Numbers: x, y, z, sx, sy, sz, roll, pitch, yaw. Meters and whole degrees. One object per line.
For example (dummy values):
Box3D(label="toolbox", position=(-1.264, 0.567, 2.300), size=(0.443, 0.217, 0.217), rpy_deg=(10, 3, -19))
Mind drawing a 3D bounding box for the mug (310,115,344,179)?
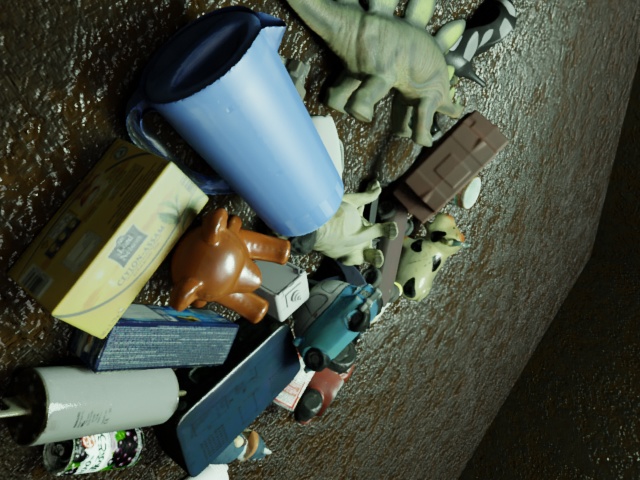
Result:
Box3D(label="mug", position=(-0.002, -0.119, 0.738), size=(0.109, 0.081, 0.107), rpy_deg=(-19, 116, -43))

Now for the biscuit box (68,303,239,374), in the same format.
Box3D(label="biscuit box", position=(-0.189, 0.116, 0.646), size=(0.202, 0.059, 0.062), rpy_deg=(17, 95, -56))

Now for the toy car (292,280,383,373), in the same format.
Box3D(label="toy car", position=(0.013, 0.115, 0.797), size=(0.161, 0.103, 0.109), rpy_deg=(-52, 170, 29))

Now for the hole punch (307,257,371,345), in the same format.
Box3D(label="hole punch", position=(0.038, 0.094, 0.906), size=(0.092, 0.116, 0.142), rpy_deg=(-45, 143, -41))

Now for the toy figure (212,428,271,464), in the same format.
Box3D(label="toy figure", position=(-0.134, 0.326, 0.855), size=(0.154, 0.064, 0.058), rpy_deg=(33, 68, -56))

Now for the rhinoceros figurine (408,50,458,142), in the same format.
Box3D(label="rhinoceros figurine", position=(0.175, -0.245, 0.907), size=(0.112, 0.073, 0.190), rpy_deg=(-54, 145, -19))

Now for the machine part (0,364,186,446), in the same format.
Box3D(label="machine part", position=(-0.243, 0.175, 0.592), size=(0.243, 0.079, 0.079), rpy_deg=(18, 96, -57))

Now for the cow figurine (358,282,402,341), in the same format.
Box3D(label="cow figurine", position=(0.079, 0.136, 1.025), size=(0.167, 0.068, 0.098), rpy_deg=(-39, 164, -32))

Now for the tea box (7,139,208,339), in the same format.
Box3D(label="tea box", position=(-0.202, -0.005, 0.518), size=(0.169, 0.098, 0.068), rpy_deg=(-54, 144, -13))

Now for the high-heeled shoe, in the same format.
Box3D(label="high-heeled shoe", position=(0.274, -0.391, 0.982), size=(0.145, 0.086, 0.248), rpy_deg=(28, 67, -27))

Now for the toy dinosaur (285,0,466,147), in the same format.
Box3D(label="toy dinosaur", position=(0.080, -0.258, 0.728), size=(0.471, 0.105, 0.198), rpy_deg=(11, 105, -46))

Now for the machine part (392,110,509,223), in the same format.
Box3D(label="machine part", position=(0.224, -0.129, 0.947), size=(0.201, 0.087, 0.201), rpy_deg=(-46, 175, 15))

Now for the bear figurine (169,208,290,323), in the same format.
Box3D(label="bear figurine", position=(-0.096, 0.031, 0.597), size=(0.132, 0.196, 0.120), rpy_deg=(23, 84, -13))

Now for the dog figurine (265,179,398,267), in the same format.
Box3D(label="dog figurine", position=(-0.002, -0.006, 0.821), size=(0.190, 0.121, 0.172), rpy_deg=(-11, 146, -20))

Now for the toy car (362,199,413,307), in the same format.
Box3D(label="toy car", position=(0.121, 0.022, 0.986), size=(0.089, 0.053, 0.202), rpy_deg=(39, 59, -49))

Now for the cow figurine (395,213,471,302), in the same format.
Box3D(label="cow figurine", position=(0.220, 0.035, 1.102), size=(0.085, 0.127, 0.194), rpy_deg=(12, 103, -60))

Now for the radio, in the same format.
Box3D(label="radio", position=(-0.132, 0.210, 0.777), size=(0.229, 0.073, 0.130), rpy_deg=(-41, 139, -35))

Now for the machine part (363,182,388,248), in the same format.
Box3D(label="machine part", position=(0.085, -0.034, 0.928), size=(0.084, 0.039, 0.138), rpy_deg=(-123, -137, -78))

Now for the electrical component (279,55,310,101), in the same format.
Box3D(label="electrical component", position=(-0.050, -0.181, 0.667), size=(0.078, 0.045, 0.102), rpy_deg=(-39, 152, -80))

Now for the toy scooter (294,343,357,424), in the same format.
Box3D(label="toy scooter", position=(0.000, 0.270, 0.992), size=(0.184, 0.075, 0.135), rpy_deg=(-53, 169, -39))
